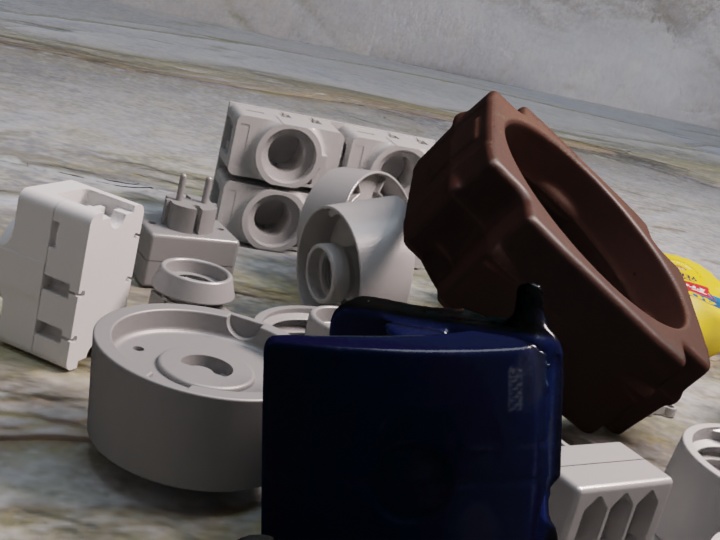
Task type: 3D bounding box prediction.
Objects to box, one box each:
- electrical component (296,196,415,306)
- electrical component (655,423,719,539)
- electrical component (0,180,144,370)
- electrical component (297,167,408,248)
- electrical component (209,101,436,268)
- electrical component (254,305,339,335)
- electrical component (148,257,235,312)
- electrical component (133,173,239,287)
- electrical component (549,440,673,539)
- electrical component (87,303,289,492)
[{"bbox_3d":[0.000,0.000,0.721,0.064,0.099,0.099,-3,23,-30],"label":"electrical component"},{"bbox_3d":[0.213,0.119,0.564,0.108,0.060,0.108,13,16,-4],"label":"electrical component"},{"bbox_3d":[-0.163,0.000,0.595,0.056,0.089,0.050,20,17,18],"label":"electrical component"},{"bbox_3d":[0.000,-0.028,0.821,0.064,0.099,0.099,18,16,34],"label":"electrical component"},{"bbox_3d":[-0.026,-0.069,0.909,0.186,0.105,0.060,8,17,-19],"label":"electrical component"},{"bbox_3d":[-0.014,0.054,0.590,0.108,0.060,0.108,13,16,-4],"label":"electrical component"},{"bbox_3d":[-0.100,0.026,0.624,0.048,0.055,0.066,-2,23,-44],"label":"electrical component"},{"bbox_3d":[-0.122,-0.030,0.753,0.066,0.076,0.047,5,19,-30],"label":"electrical component"},{"bbox_3d":[0.100,0.107,0.534,0.066,0.047,0.077,3,20,-34],"label":"electrical component"},{"bbox_3d":[-0.076,0.064,0.508,0.108,0.060,0.108,13,16,-4],"label":"electrical component"}]
